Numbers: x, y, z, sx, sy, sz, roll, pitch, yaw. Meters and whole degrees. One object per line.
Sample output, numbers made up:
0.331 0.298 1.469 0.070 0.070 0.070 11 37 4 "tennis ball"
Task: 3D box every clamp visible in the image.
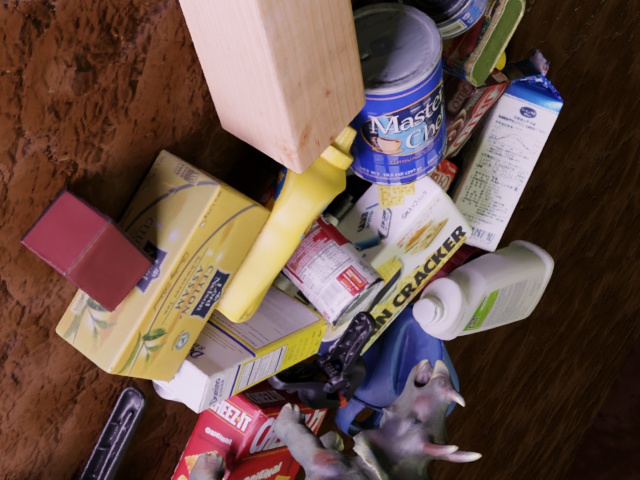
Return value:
0.018 0.131 1.107 0.120 0.039 0.171 -30 157 2 "clamp"
-0.212 0.233 0.962 0.164 0.036 0.210 -42 152 -32 "clamp"

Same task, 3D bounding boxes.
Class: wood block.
-0.035 -0.158 0.788 0.090 0.091 0.206 -48 152 -20 "wood block"

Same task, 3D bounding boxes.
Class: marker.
-0.007 0.001 1.076 0.121 0.020 0.020 -51 154 -1 "marker"

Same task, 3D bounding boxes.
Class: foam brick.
-0.168 0.008 0.777 0.051 0.053 0.078 -53 152 -11 "foam brick"

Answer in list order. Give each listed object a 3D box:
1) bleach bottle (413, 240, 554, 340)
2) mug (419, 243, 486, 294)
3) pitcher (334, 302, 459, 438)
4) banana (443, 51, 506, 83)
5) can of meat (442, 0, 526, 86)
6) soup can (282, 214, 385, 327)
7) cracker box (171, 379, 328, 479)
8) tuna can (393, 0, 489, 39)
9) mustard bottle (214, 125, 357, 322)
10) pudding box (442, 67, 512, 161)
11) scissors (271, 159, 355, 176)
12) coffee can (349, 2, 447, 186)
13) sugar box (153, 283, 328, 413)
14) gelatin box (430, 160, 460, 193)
0.187 0.061 1.261 0.250 0.068 0.103 -8 123 -55 "bleach bottle"
0.150 0.036 1.333 0.093 0.082 0.117 -56 154 -5 "mug"
0.102 0.178 1.362 0.242 0.149 0.145 50 30 -66 "pitcher"
0.154 -0.190 1.154 0.197 0.037 0.070 -28 162 -43 "banana"
0.140 -0.211 1.046 0.102 0.084 0.057 -62 154 8 "can of meat"
0.004 0.025 1.023 0.068 0.102 0.068 -41 167 -12 "soup can"
-0.087 0.255 1.165 0.164 0.072 0.214 6 112 -62 "cracker box"
0.109 -0.229 0.971 0.086 0.086 0.033 -61 152 5 "tuna can"
-0.031 -0.022 0.929 0.192 0.058 0.096 -53 -173 11 "mustard bottle"
0.144 -0.133 1.136 0.089 0.039 0.114 -20 154 -54 "pudding box"
0.000 -0.050 1.052 0.096 0.016 0.201 -61 154 8 "scissors"
0.063 -0.131 0.975 0.102 0.103 0.140 -48 152 -20 "coffee can"
-0.082 0.091 0.974 0.175 0.093 0.048 -22 136 -50 "sugar box"
0.121 -0.065 1.233 0.073 0.030 0.089 -61 154 4 "gelatin box"
